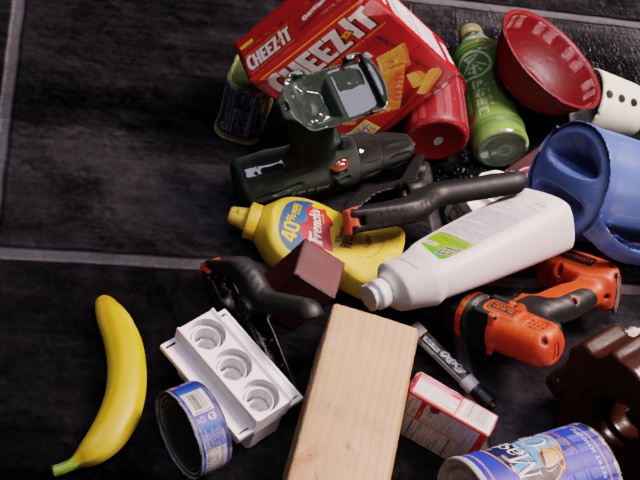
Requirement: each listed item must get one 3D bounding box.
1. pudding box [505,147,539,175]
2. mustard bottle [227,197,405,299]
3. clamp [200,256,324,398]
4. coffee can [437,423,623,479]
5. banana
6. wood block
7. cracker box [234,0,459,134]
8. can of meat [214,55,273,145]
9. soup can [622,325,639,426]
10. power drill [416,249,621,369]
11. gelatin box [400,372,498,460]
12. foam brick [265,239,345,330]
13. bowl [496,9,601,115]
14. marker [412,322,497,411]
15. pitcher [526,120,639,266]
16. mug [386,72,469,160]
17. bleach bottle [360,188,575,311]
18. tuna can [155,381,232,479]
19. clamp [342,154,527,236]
[{"bbox_3d":[0.289,-0.072,1.314,0.090,0.039,0.113,42,53,20],"label":"pudding box"},{"bbox_3d":[-0.008,0.001,1.159,0.191,0.058,0.096,18,50,0],"label":"mustard bottle"},{"bbox_3d":[-0.059,0.064,1.059,0.039,0.120,0.172,-11,50,-45],"label":"clamp"},{"bbox_3d":[0.195,0.236,0.993,0.140,0.103,0.103,-10,55,-23],"label":"coffee can"},{"bbox_3d":[-0.198,0.135,1.010,0.069,0.037,0.197,12,49,-7],"label":"banana"},{"bbox_3d":[0.025,0.175,1.004,0.090,0.091,0.206,17,49,-2],"label":"wood block"},{"bbox_3d":[0.035,-0.202,1.205,0.213,0.164,0.072,28,33,-50],"label":"cracker box"},{"bbox_3d":[-0.084,-0.179,1.268,0.057,0.084,0.102,17,49,-2],"label":"can of meat"},{"bbox_3d":[0.345,0.150,1.129,0.068,0.069,0.102,12,49,-6],"label":"soup can"},{"bbox_3d":[0.218,0.063,1.149,0.187,0.057,0.185,-25,35,-37],"label":"power drill"},{"bbox_3d":[0.119,0.177,1.041,0.089,0.073,0.030,29,50,10],"label":"gelatin box"},{"bbox_3d":[-0.021,0.047,1.098,0.051,0.078,0.053,33,46,-17],"label":"foam brick"},{"bbox_3d":[0.274,-0.211,1.338,0.162,0.055,0.162,24,43,-25],"label":"bowl"},{"bbox_3d":[0.139,0.133,1.117,0.020,0.020,0.121,-31,65,-34],"label":"marker"},{"bbox_3d":[0.372,-0.043,1.230,0.242,0.145,0.149,9,90,-29],"label":"pitcher"},{"bbox_3d":[0.127,-0.151,1.308,0.117,0.093,0.081,-7,55,7],"label":"mug"},{"bbox_3d":[0.147,0.016,1.126,0.250,0.068,0.103,-21,22,-28],"label":"bleach bottle"},{"bbox_3d":[-0.115,0.172,0.970,0.033,0.086,0.086,-19,59,-30],"label":"tuna can"},{"bbox_3d":[0.099,-0.052,1.178,0.209,0.036,0.165,-20,22,-30],"label":"clamp"}]
